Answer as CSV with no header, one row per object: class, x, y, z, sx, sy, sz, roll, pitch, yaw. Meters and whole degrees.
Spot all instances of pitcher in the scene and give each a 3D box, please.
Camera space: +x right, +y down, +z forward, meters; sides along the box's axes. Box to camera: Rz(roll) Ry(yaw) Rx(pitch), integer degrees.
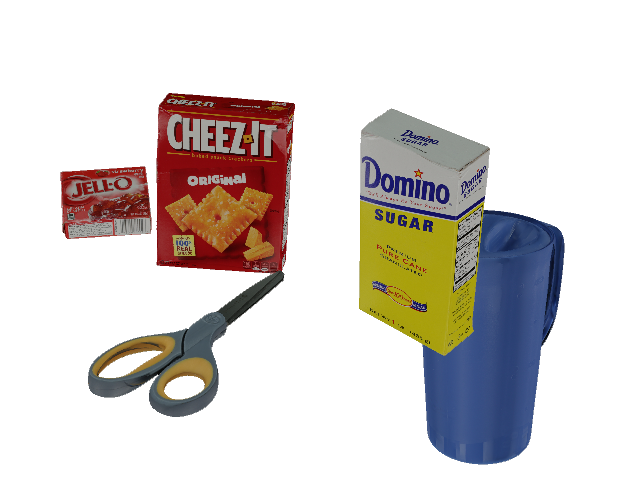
pitcher,0.172,0.096,1.085,0.149,0.243,0.145,1,22,8

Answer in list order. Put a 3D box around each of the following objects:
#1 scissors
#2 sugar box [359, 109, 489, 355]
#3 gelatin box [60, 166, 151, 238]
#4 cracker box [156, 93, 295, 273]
scissors,-0.071,0.073,0.768,0.201,0.016,0.096,-23,38,-39
sugar box,0.075,-0.004,0.821,0.093,0.176,0.048,26,47,33
gelatin box,-0.221,-0.040,1.099,0.089,0.073,0.030,-4,-41,-12
cracker box,-0.121,-0.069,1.347,0.164,0.214,0.072,5,21,2
